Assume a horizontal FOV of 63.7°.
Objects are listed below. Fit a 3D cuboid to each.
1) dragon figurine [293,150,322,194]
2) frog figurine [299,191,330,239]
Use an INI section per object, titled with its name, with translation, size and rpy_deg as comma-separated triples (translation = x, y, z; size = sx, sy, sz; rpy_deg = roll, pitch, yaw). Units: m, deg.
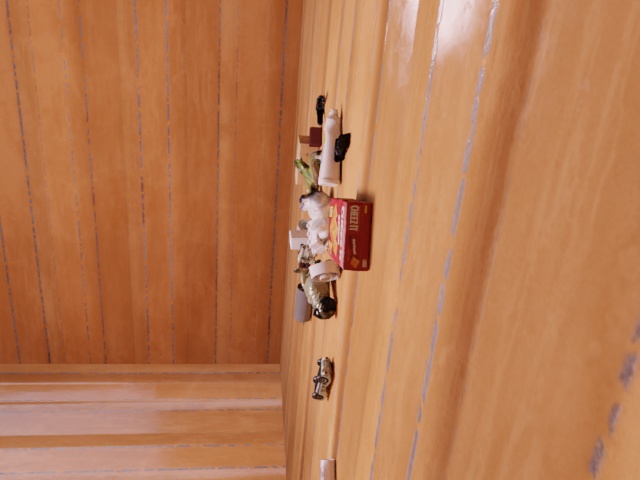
[dragon figurine]
translation = -0.020, -0.233, 2.094
size = 0.412, 0.122, 0.241
rpy_deg = -131, 26, -82
[frog figurine]
translation = 0.006, -0.092, 1.833
size = 0.161, 0.124, 0.134
rpy_deg = 51, 148, 17
